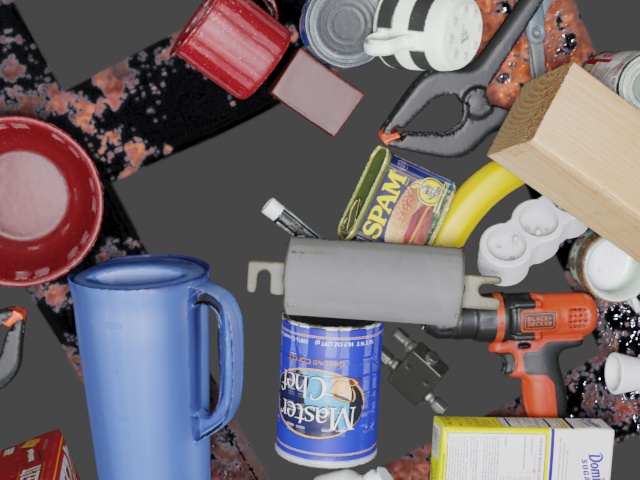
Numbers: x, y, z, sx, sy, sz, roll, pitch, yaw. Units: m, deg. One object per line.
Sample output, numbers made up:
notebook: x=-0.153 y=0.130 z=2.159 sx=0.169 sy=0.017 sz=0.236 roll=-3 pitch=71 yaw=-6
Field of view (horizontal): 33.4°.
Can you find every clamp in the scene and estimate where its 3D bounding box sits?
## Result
clamp: x=0.156 y=-0.149 z=1.061 sx=0.210 sy=0.036 sz=0.164 roll=-15 pitch=103 yaw=0
clamp: x=-0.357 y=0.127 z=1.040 sx=0.120 sy=0.039 sz=0.171 roll=33 pitch=90 yaw=-17

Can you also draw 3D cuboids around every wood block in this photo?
wood block: x=0.277 y=-0.067 z=1.017 sx=0.206 sy=0.090 sz=0.090 roll=33 pitch=75 yaw=-14

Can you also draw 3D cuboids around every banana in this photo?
banana: x=0.161 y=-0.026 z=1.087 sx=0.198 sy=0.037 sz=0.069 roll=-43 pitch=102 yaw=1

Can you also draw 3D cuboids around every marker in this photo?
marker: x=-0.007 y=0.001 z=1.077 sx=0.121 sy=0.020 sz=0.020 roll=39 pitch=92 yaw=-12

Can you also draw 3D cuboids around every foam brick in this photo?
foam brick: x=-0.005 y=-0.143 z=1.037 sx=0.078 sy=0.051 sz=0.053 roll=35 pitch=93 yaw=-12

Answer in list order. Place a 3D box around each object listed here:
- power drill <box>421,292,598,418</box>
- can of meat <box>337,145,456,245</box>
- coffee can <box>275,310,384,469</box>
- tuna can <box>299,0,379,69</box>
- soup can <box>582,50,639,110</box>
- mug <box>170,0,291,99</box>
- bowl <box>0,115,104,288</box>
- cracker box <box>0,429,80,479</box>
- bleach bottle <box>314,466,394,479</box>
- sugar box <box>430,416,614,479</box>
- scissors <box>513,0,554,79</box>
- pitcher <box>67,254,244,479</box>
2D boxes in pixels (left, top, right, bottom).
power drill: x=0.196 y=0.146 z=1.110 sx=0.184 sy=0.057 sz=0.188 roll=-2 pitch=101 yaw=-4
can of meat: x=0.077 y=-0.031 z=1.065 sx=0.084 sy=0.057 sz=0.102 roll=24 pitch=96 yaw=-14
coffee can: x=0.009 y=0.143 z=1.060 sx=0.102 sy=0.103 sz=0.140 roll=1 pitch=99 yaw=-8
tuna can: x=0.024 y=-0.210 z=1.038 sx=0.086 sy=0.034 sz=0.086 roll=-1 pitch=100 yaw=-8
soup can: x=0.304 y=-0.152 z=1.052 sx=0.068 sy=0.102 sz=0.068 roll=-1 pitch=100 yaw=-8
mug: x=-0.077 y=-0.195 z=1.007 sx=0.081 sy=0.093 sz=0.117 roll=35 pitch=56 yaw=-17
bowl: x=-0.285 y=-0.039 z=1.013 sx=0.162 sy=0.055 sz=0.162 roll=-1 pitch=100 yaw=-8
cracker box: x=-0.242 y=0.309 z=1.022 sx=0.072 sy=0.164 sz=0.213 roll=-21 pitch=102 yaw=-7
bleach bottle: x=-0.020 y=0.311 z=1.063 sx=0.251 sy=0.068 sz=0.102 roll=-40 pitch=97 yaw=19
sugar box: x=0.201 y=0.227 z=1.073 sx=0.176 sy=0.048 sz=0.093 roll=2 pitch=98 yaw=-7
scissors: x=0.232 y=-0.223 z=1.074 sx=0.096 sy=0.016 sz=0.202 roll=-23 pitch=102 yaw=-2
pitcher: x=-0.156 y=0.141 z=1.021 sx=0.144 sy=0.149 sz=0.243 roll=-7 pitch=104 yaw=-18
